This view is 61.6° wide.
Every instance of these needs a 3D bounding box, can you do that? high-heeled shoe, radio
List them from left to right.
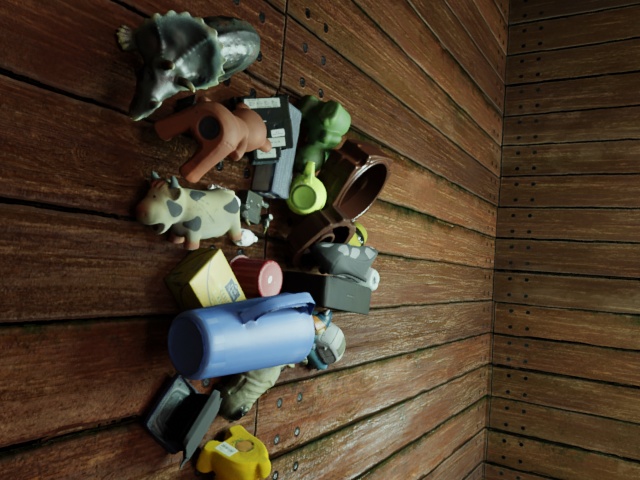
[{"bbox_3d":[0.018,0.128,1.273,0.229,0.131,0.073,24,73,-57],"label":"radio"},{"bbox_3d":[0.052,0.035,1.247,0.086,0.145,0.249,-59,-179,13],"label":"high-heeled shoe"}]

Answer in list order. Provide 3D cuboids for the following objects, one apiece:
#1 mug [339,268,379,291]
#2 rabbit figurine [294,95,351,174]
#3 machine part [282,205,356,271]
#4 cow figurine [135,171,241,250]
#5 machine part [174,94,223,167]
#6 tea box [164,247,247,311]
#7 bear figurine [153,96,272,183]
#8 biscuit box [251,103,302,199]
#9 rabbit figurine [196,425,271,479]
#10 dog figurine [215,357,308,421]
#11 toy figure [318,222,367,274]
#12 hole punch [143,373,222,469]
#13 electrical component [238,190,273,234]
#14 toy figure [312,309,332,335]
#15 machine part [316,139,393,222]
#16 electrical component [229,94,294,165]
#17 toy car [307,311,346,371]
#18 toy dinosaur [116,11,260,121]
[{"bbox_3d":[0.106,0.094,1.436,0.080,0.107,0.109,57,48,-45],"label":"mug"},{"bbox_3d":[-0.007,-0.229,1.259,0.170,0.121,0.159,-64,153,-3],"label":"rabbit figurine"},{"bbox_3d":[-0.002,-0.004,1.215,0.179,0.056,0.179,-32,157,-15],"label":"machine part"},{"bbox_3d":[-0.221,-0.053,0.915,0.195,0.086,0.127,-11,110,-48],"label":"cow figurine"},{"bbox_3d":[-0.210,-0.199,0.975,0.138,0.039,0.084,51,56,-49],"label":"machine part"},{"bbox_3d":[-0.199,0.107,0.984,0.098,0.068,0.169,-55,135,-39],"label":"tea box"},{"bbox_3d":[-0.171,-0.179,0.923,0.120,0.132,0.196,59,12,-3],"label":"bear figurine"},{"bbox_3d":[-0.091,-0.190,1.144,0.062,0.059,0.202,25,72,-55],"label":"biscuit box"},{"bbox_3d":[-0.152,0.470,1.032,0.122,0.163,0.173,-14,122,-69],"label":"rabbit figurine"},{"bbox_3d":[-0.147,0.240,1.068,0.190,0.121,0.172,-29,75,-30],"label":"dog figurine"},{"bbox_3d":[0.055,0.019,1.366,0.180,0.089,0.082,-45,136,-50],"label":"toy figure"},{"bbox_3d":[-0.238,0.308,0.937,0.115,0.092,0.142,101,12,-51],"label":"hole punch"},{"bbox_3d":[-0.137,-0.059,1.093,0.102,0.045,0.078,35,64,-54],"label":"electrical component"},{"bbox_3d":[-0.036,0.200,1.213,0.154,0.064,0.057,-18,103,-24],"label":"toy figure"},{"bbox_3d":[0.076,-0.136,1.304,0.201,0.087,0.201,-7,132,-59],"label":"machine part"},{"bbox_3d":[-0.115,-0.216,1.056,0.115,0.058,0.134,-6,99,-17],"label":"electrical component"},{"bbox_3d":[0.008,0.249,1.296,0.109,0.103,0.161,-56,135,-38],"label":"toy car"},{"bbox_3d":[-0.174,-0.311,0.879,0.405,0.192,0.131,-40,127,-48],"label":"toy dinosaur"}]
